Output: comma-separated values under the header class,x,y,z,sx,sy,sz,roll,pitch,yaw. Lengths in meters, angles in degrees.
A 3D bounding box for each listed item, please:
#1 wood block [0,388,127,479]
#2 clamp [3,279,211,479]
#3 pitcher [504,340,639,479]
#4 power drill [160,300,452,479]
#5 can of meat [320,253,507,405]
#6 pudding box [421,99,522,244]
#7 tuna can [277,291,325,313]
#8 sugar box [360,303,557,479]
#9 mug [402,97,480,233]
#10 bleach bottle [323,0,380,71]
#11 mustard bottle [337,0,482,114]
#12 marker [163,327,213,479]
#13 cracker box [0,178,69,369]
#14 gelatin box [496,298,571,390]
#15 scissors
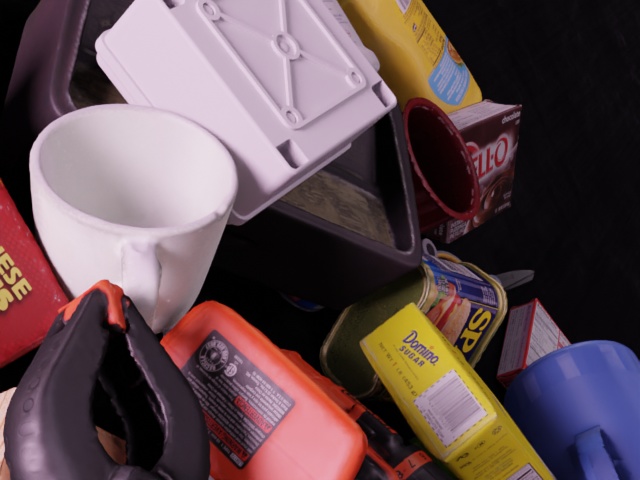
class,x,y,z,sx,sy,sz,roll,pitch,yaw
wood block,-0.074,0.150,0.430,0.205,0.090,0.091,38,42,-36
clamp,-0.059,0.100,0.363,0.120,0.039,0.171,28,47,-46
pitcher,0.213,0.188,0.732,0.144,0.149,0.243,1,47,-22
power drill,0.008,0.105,0.497,0.185,0.057,0.187,36,-5,26
can of meat,0.059,0.057,0.678,0.083,0.102,0.058,17,17,-47
pudding box,0.117,-0.057,0.847,0.113,0.039,0.090,-28,128,-51
tuna can,-0.005,0.001,0.685,0.086,0.034,0.086,34,43,-39
sugar box,0.095,0.116,0.636,0.176,0.048,0.093,45,8,-49
mug,0.047,-0.046,0.746,0.117,0.082,0.093,26,49,-46
bleach bottle,-0.056,-0.208,0.731,0.251,0.068,0.102,62,31,0
mustard bottle,0.083,-0.143,0.887,0.191,0.058,0.096,50,36,-22
marker,-0.064,0.101,0.543,0.020,0.020,0.121,19,53,-49
cracker box,-0.205,0.006,0.357,0.164,0.072,0.213,63,31,-6
gelatin box,0.183,0.105,0.889,0.073,0.030,0.089,49,36,-21
scissors,0.139,0.056,0.873,0.201,0.016,0.096,15,58,-50
